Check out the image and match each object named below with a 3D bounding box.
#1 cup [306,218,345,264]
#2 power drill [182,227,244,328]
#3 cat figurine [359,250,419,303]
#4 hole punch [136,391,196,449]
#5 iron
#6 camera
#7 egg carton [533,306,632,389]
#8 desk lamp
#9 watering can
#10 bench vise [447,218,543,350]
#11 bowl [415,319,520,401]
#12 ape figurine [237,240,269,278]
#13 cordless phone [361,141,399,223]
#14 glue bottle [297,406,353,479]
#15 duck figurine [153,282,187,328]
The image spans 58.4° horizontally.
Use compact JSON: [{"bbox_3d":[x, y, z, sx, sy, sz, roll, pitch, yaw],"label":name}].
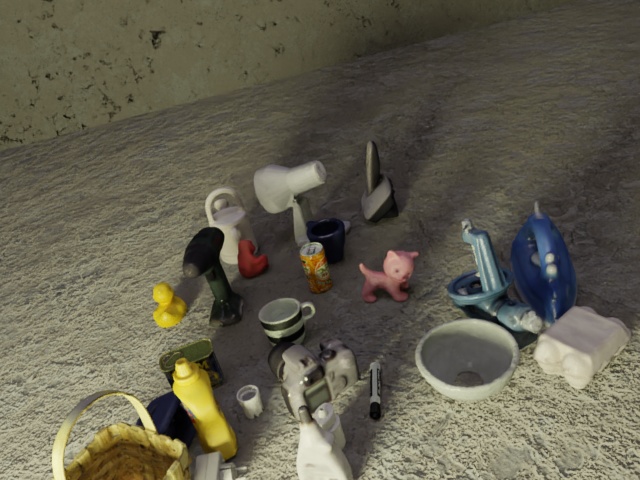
[{"bbox_3d":[0.013,0.005,1.366,0.092,0.095,0.117,-33,35,-28],"label":"cup"},{"bbox_3d":[-0.230,0.079,1.232,0.075,0.209,0.229,-12,31,3],"label":"power drill"},{"bbox_3d":[0.144,0.065,1.190,0.127,0.118,0.067,-5,32,15],"label":"cat figurine"},{"bbox_3d":[-0.273,0.314,0.978,0.101,0.091,0.109,-5,32,16],"label":"hole punch"},{"bbox_3d":[0.429,0.042,1.087,0.118,0.142,0.258,-6,31,13],"label":"iron"},{"bbox_3d":[-0.024,0.221,1.020,0.143,0.101,0.136,-29,34,-24],"label":"camera"},{"bbox_3d":[0.429,0.172,0.942,0.150,0.069,0.107,-31,35,-27],"label":"egg carton"},{"bbox_3d":[-0.045,-0.097,1.441,0.202,0.214,0.118,-2,33,20],"label":"desk lamp"},{"bbox_3d":[-0.234,-0.047,1.457,0.101,0.194,0.172,-33,35,-29],"label":"watering can"},{"bbox_3d":[0.311,0.073,1.006,0.122,0.220,0.206,-35,36,-31],"label":"bench vise"},{"bbox_3d":[0.245,0.210,0.951,0.167,0.075,0.167,-10,31,6],"label":"bowl"},{"bbox_3d":[-0.171,0.039,1.388,0.077,0.092,0.076,19,44,43],"label":"ape figurine"},{"bbox_3d":[0.142,-0.152,1.482,0.094,0.185,0.147,-13,31,1],"label":"cordless phone"},{"bbox_3d":[-0.004,0.297,0.813,0.078,0.173,0.037,-3,33,19],"label":"glue bottle"},{"bbox_3d":[-0.351,0.140,1.303,0.077,0.086,0.104,-15,31,-1],"label":"duck figurine"}]
